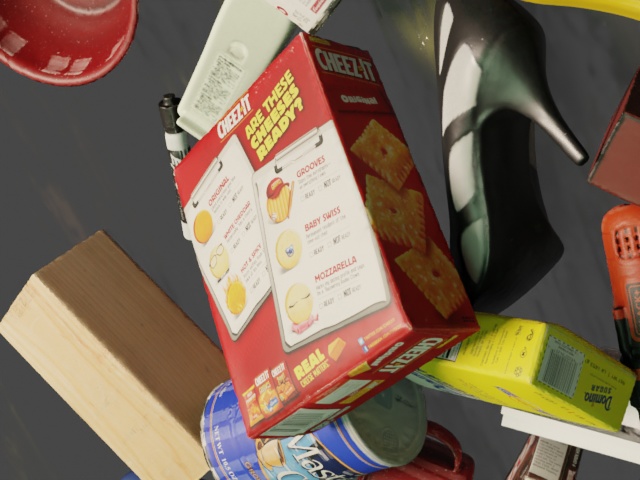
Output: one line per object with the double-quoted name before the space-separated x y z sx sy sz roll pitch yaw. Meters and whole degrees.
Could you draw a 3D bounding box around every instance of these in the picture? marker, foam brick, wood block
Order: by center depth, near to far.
"foam brick" 0.197 -0.061 0.628 0.053 0.078 0.051 26 130 10
"marker" -0.105 -0.056 0.818 0.020 0.020 0.121 7 124 22
"wood block" -0.154 0.105 0.887 0.206 0.090 0.090 45 129 3

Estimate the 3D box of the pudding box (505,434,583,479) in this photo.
"pudding box" 0.160 0.190 0.805 0.039 0.090 0.114 26 128 7

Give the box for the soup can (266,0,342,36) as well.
"soup can" -0.025 -0.183 0.656 0.102 0.068 0.069 37 130 -8

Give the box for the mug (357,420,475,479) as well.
"mug" 0.076 0.188 0.849 0.081 0.093 0.117 22 124 5

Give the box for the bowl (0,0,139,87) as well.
"bowl" -0.184 -0.191 0.743 0.162 0.055 0.162 13 126 18

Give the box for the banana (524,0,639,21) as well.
"banana" 0.193 -0.125 0.599 0.198 0.069 0.037 33 167 10

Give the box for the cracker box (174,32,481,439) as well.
"cracker box" -0.005 0.001 0.702 0.164 0.071 0.214 -40 57 38

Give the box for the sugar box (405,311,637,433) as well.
"sugar box" 0.106 0.079 0.702 0.093 0.048 0.177 30 163 -33

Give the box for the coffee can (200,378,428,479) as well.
"coffee can" -0.005 0.135 0.803 0.141 0.102 0.103 -25 108 34

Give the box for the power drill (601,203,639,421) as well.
"power drill" 0.273 0.055 0.645 0.188 0.057 0.184 -11 90 28

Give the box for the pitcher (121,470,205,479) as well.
"pitcher" -0.068 0.268 0.931 0.243 0.144 0.149 2 123 30
